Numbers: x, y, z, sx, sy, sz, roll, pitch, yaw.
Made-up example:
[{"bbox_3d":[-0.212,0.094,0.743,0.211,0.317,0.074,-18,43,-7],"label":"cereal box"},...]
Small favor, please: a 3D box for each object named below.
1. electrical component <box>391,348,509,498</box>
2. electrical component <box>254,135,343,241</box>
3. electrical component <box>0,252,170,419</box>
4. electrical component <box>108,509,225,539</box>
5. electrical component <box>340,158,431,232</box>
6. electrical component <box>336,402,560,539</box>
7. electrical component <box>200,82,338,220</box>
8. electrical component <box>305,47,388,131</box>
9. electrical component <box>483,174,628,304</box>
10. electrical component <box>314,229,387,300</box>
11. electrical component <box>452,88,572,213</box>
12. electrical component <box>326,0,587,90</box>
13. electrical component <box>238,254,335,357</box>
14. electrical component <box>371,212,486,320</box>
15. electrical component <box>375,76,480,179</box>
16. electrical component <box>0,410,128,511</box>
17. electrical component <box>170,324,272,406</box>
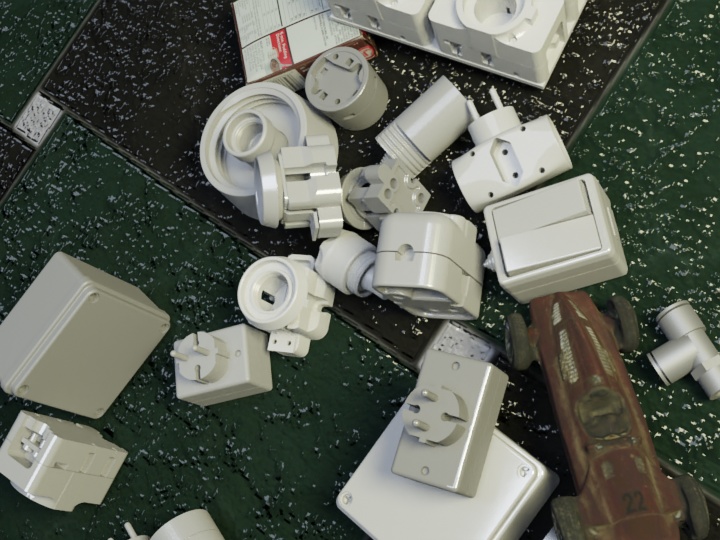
[{"bbox_3d":[0.051,0.093,0.673,0.047,0.076,0.083,12,78,28],"label":"electrical component"},{"bbox_3d":[-0.048,-0.061,0.804,0.057,0.058,0.078,-5,68,-11],"label":"electrical component"},{"bbox_3d":[-0.227,0.055,0.867,0.056,0.109,0.108,39,93,33],"label":"electrical component"},{"bbox_3d":[-0.167,0.227,0.814,0.138,0.052,0.073,-43,61,7],"label":"electrical component"},{"bbox_3d":[0.014,-0.055,0.815,0.055,0.066,0.048,0,54,46],"label":"electrical component"},{"bbox_3d":[0.059,0.149,0.729,0.109,0.056,0.108,36,91,30],"label":"electrical component"},{"bbox_3d":[-0.079,-0.100,0.873,0.108,0.060,0.108,-8,70,23],"label":"electrical component"},{"bbox_3d":[-0.009,-0.143,0.861,0.055,0.047,0.055,-8,70,23],"label":"electrical component"},{"bbox_3d":[0.128,-0.020,0.747,0.096,0.061,0.061,-18,67,20],"label":"electrical component"},{"bbox_3d":[0.000,0.000,0.813,0.062,0.043,0.043,34,90,29],"label":"electrical component"},{"bbox_3d":[0.104,-0.093,0.787,0.077,0.043,0.079,-25,82,16],"label":"electrical component"},{"bbox_3d":[0.073,-0.224,0.818,0.186,0.060,0.105,23,78,21],"label":"electrical component"},{"bbox_3d":[-0.058,0.023,0.825,0.058,0.057,0.078,4,76,27],"label":"electrical component"},{"bbox_3d":[0.051,-0.005,0.760,0.054,0.095,0.059,2,75,26],"label":"electrical component"},{"bbox_3d":[0.048,-0.105,0.824,0.081,0.043,0.043,-42,61,9],"label":"electrical component"},{"bbox_3d":[-0.238,0.153,0.850,0.050,0.089,0.055,26,86,30],"label":"electrical component"},{"bbox_3d":[-0.115,0.070,0.826,0.066,0.077,0.047,-15,68,21],"label":"electrical component"}]
